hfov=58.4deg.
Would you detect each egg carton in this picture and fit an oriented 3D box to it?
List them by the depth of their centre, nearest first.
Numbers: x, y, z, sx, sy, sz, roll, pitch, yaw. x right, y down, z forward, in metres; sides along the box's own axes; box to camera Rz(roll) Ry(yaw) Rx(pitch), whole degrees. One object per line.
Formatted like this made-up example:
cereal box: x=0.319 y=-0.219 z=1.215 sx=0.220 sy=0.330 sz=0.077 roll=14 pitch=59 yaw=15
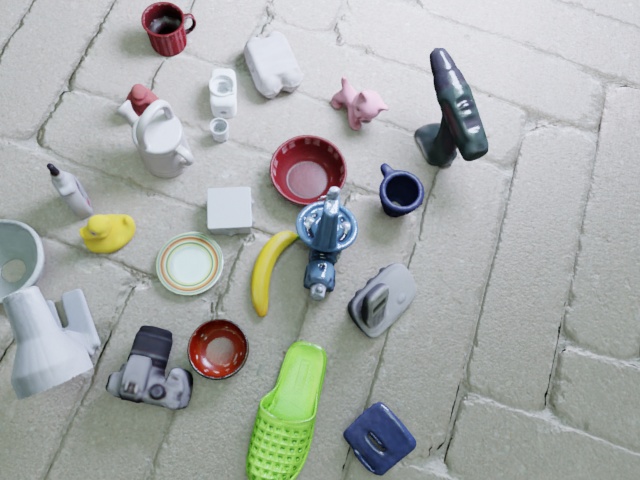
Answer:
egg carton: x=-0.107 y=-0.393 z=1.280 sx=0.107 sy=0.069 sz=0.150 roll=-20 pitch=74 yaw=-11

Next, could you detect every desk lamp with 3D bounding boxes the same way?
desk lamp: x=-0.465 y=0.171 z=0.988 sx=0.118 sy=0.213 sz=0.203 roll=-23 pitch=75 yaw=-11

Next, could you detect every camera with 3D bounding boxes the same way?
camera: x=-0.301 y=0.230 z=1.041 sx=0.143 sy=0.101 sz=0.137 roll=11 pitch=71 yaw=-1

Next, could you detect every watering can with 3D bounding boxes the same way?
watering can: x=-0.327 y=-0.210 z=1.135 sx=0.173 sy=0.194 sz=0.101 roll=14 pitch=71 yaw=0

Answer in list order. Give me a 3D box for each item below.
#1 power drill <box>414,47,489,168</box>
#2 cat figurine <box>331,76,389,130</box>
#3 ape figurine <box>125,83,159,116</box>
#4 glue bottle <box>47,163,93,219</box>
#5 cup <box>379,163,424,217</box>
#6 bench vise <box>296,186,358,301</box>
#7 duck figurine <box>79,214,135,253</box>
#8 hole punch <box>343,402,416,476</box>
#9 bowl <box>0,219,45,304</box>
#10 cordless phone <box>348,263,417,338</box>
power drill: x=0.264 y=-0.251 z=1.189 sx=0.076 sy=0.208 sz=0.229 roll=-21 pitch=74 yaw=-11
cat figurine: x=0.086 y=-0.302 z=1.239 sx=0.067 sy=0.118 sz=0.127 roll=-38 pitch=78 yaw=-15
ape figurine: x=-0.379 y=-0.297 z=1.214 sx=0.078 sy=0.092 sz=0.076 roll=0 pitch=72 yaw=-4
glue bottle: x=-0.486 y=-0.104 z=1.099 sx=0.037 sy=0.173 sz=0.078 roll=-28 pitch=76 yaw=-12
cup: x=0.154 y=-0.096 z=1.188 sx=0.092 sy=0.095 sz=0.117 roll=-29 pitch=76 yaw=-13
bench vise: x=0.022 y=0.002 z=1.079 sx=0.121 sy=0.220 sz=0.207 roll=-9 pitch=72 yaw=-7
duck figurine: x=-0.420 y=-0.023 z=1.123 sx=0.105 sy=0.086 sz=0.077 roll=-23 pitch=75 yaw=-11
hole punch: x=0.107 y=0.362 z=1.035 sx=0.101 sy=0.091 sz=0.108 roll=-40 pitch=79 yaw=-15
bowl: x=-0.601 y=0.049 z=1.091 sx=0.167 sy=0.075 sz=0.167 roll=1 pitch=72 yaw=-4
cordless phone: x=0.125 y=0.101 z=1.073 sx=0.094 sy=0.185 sz=0.148 roll=41 pitch=74 yaw=9
